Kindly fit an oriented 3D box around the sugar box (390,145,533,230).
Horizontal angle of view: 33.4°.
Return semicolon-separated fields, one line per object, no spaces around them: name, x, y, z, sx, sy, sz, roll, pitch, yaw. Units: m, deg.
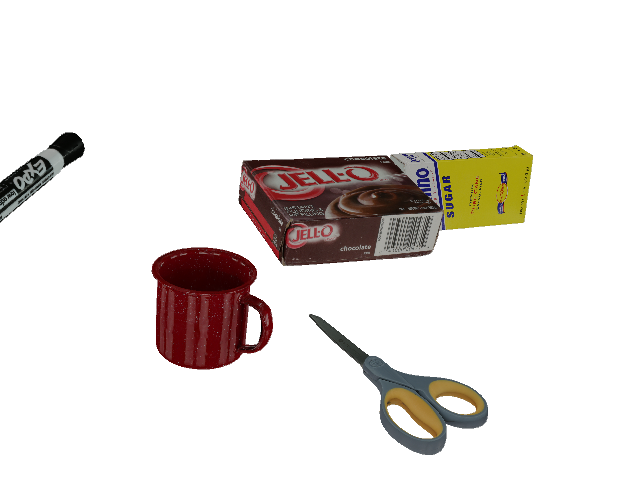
sugar box;0.169;-0.062;1.303;0.176;0.093;0.048;-7;24;-22

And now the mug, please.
mug;-0.095;0.065;0.952;0.117;0.081;0.093;15;26;20

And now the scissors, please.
scissors;0.066;0.108;0.886;0.096;0.016;0.202;-6;29;-18

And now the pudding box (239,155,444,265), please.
pudding box;0.012;-0.023;0.714;0.113;0.039;0.090;-2;30;-24

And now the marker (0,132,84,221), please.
marker;-0.181;-0.036;0.656;0.020;0.020;0.121;0;29;23
